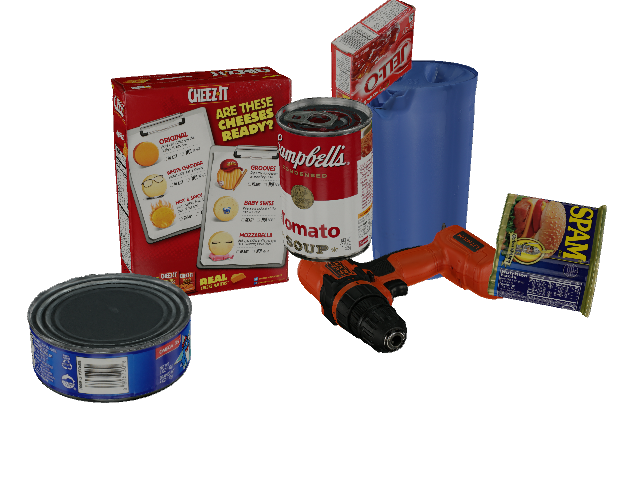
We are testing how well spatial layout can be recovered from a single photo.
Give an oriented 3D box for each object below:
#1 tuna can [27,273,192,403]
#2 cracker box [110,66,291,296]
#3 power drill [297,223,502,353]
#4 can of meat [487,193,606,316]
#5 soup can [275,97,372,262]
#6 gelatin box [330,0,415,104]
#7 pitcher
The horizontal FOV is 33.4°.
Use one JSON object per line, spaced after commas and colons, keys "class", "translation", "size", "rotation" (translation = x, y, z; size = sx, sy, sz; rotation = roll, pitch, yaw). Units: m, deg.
{"class": "tuna can", "translation": [-0.111, 0.051, 0.571], "size": [0.086, 0.034, 0.086], "rotation": [2, 25, -1]}
{"class": "cracker box", "translation": [-0.116, -0.056, 1.047], "size": [0.164, 0.214, 0.072], "rotation": [-8, 23, -22]}
{"class": "power drill", "translation": [0.091, 0.044, 1.074], "size": [0.187, 0.057, 0.185], "rotation": [-12, 28, -23]}
{"class": "can of meat", "translation": [0.190, 0.009, 0.893], "size": [0.084, 0.057, 0.102], "rotation": [10, 43, 13]}
{"class": "soup can", "translation": [0.003, -0.044, 0.769], "size": [0.068, 0.102, 0.068], "rotation": [-1, 28, 0]}
{"class": "gelatin box", "translation": [0.049, -0.167, 0.970], "size": [0.030, 0.073, 0.089], "rotation": [35, 59, 26]}
{"class": "pitcher", "translation": [0.120, -0.086, 1.245], "size": [0.149, 0.243, 0.145], "rotation": [-5, 23, -7]}
